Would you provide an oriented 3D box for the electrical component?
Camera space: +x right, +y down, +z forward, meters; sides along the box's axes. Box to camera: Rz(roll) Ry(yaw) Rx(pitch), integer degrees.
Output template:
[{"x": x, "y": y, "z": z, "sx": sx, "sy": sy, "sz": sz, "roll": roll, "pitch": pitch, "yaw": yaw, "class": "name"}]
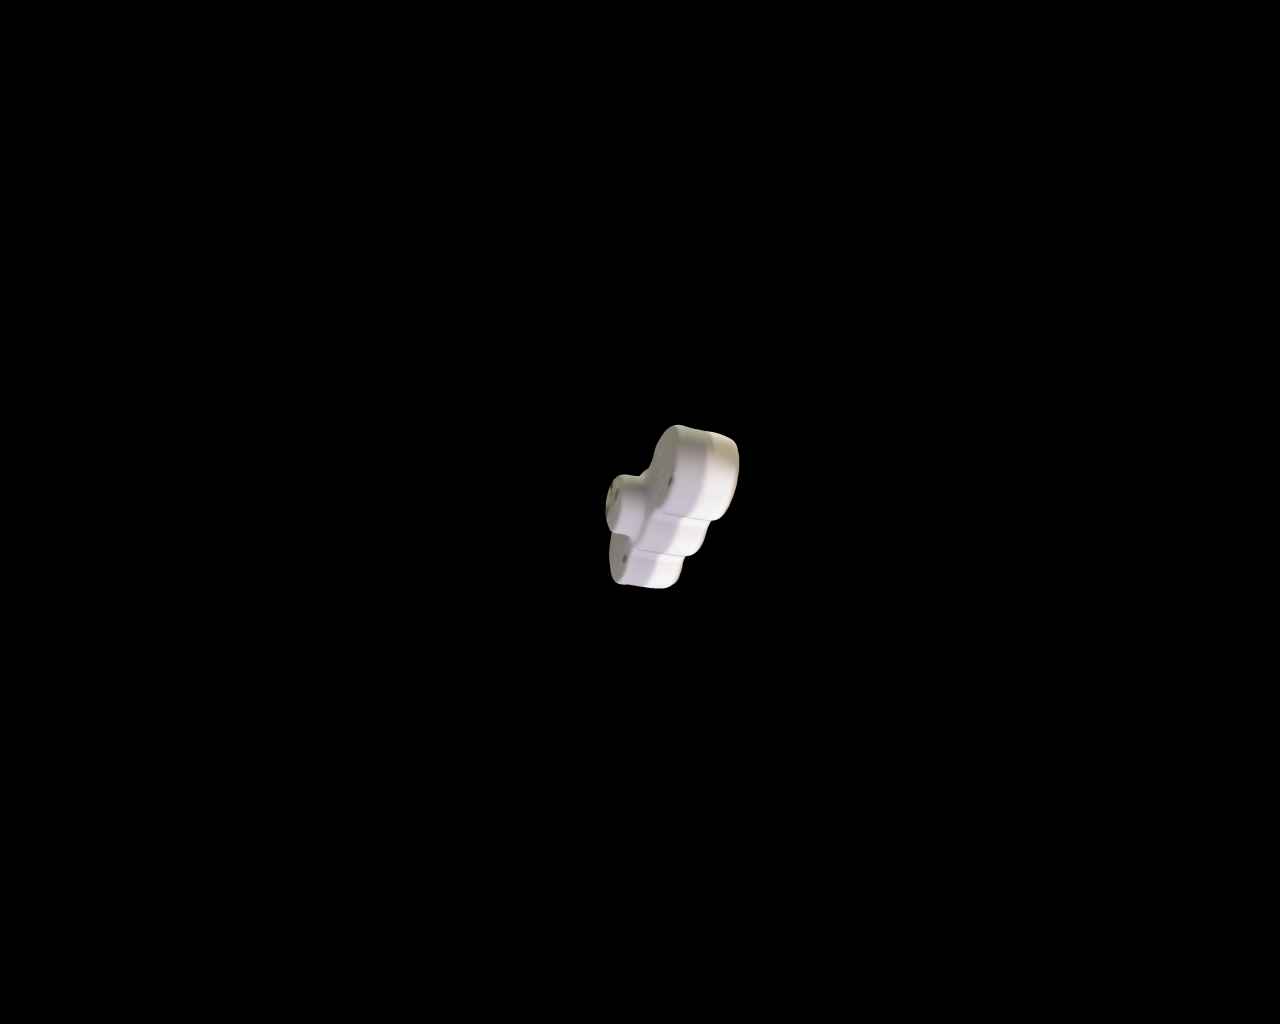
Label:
[{"x": 0.001, "y": -0.003, "z": 0.650, "sx": 0.074, "sy": 0.052, "sz": 0.138, "roll": 10, "pitch": -34, "yaw": -15, "class": "electrical component"}]
